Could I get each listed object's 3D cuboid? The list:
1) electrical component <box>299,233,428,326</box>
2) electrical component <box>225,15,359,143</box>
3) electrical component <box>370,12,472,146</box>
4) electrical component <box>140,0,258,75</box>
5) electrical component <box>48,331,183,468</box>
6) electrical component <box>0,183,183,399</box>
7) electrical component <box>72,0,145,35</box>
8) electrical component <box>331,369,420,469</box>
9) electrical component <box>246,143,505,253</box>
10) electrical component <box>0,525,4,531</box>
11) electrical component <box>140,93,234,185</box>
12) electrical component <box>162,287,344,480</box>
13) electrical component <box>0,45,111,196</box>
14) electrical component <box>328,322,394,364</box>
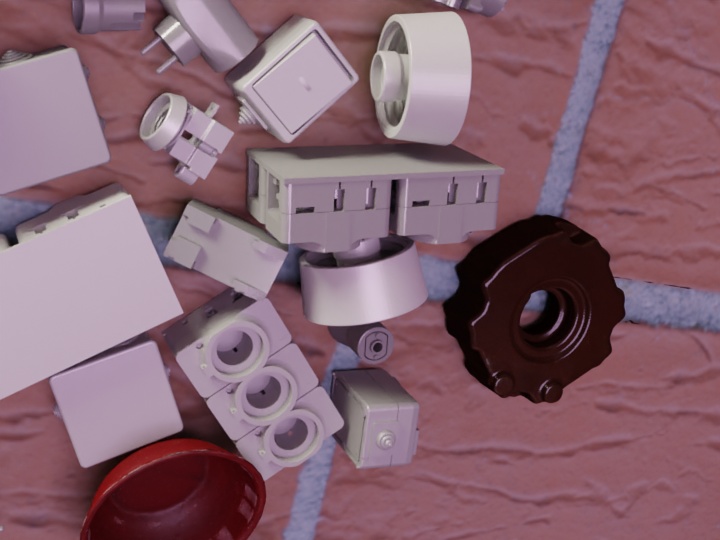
[{"bbox_3d":[0.000,0.000,0.908,0.108,0.108,0.060,-15,107,-17],"label":"electrical component"},{"bbox_3d":[-0.058,-0.147,0.855,0.096,0.061,0.061,-43,118,-4],"label":"electrical component"},{"bbox_3d":[0.042,-0.155,0.871,0.060,0.108,0.108,-1,108,-16],"label":"electrical component"},{"bbox_3d":[-0.131,-0.182,0.822,0.079,0.043,0.077,-41,118,-5],"label":"electrical component"},{"bbox_3d":[-0.204,0.102,0.889,0.100,0.048,0.099,-20,115,-15],"label":"electrical component"},{"bbox_3d":[-0.248,0.019,0.834,0.186,0.060,0.105,-26,116,-13],"label":"electrical component"},{"bbox_3d":[-0.187,-0.195,0.797,0.046,0.040,0.040,-5,110,-26],"label":"electrical component"},{"bbox_3d":[0.016,0.135,0.965,0.061,0.096,0.061,-1,109,-24],"label":"electrical component"},{"bbox_3d":[0.009,-0.062,0.888,0.186,0.105,0.060,-4,110,-21],"label":"electrical component"},{"bbox_3d":[-0.333,0.214,0.877,0.079,0.044,0.077,-13,113,-19],"label":"electrical component"},{"bbox_3d":[-0.138,-0.107,0.845,0.055,0.048,0.066,30,94,-36],"label":"electrical component"},{"bbox_3d":[-0.089,0.096,0.927,0.089,0.062,0.150,-34,117,-9],"label":"electrical component"},{"bbox_3d":[-0.242,-0.113,0.797,0.100,0.048,0.099,-20,115,-15],"label":"electrical component"},{"bbox_3d":[0.003,0.056,0.950,0.044,0.065,0.044,-7,111,-20],"label":"electrical component"}]
